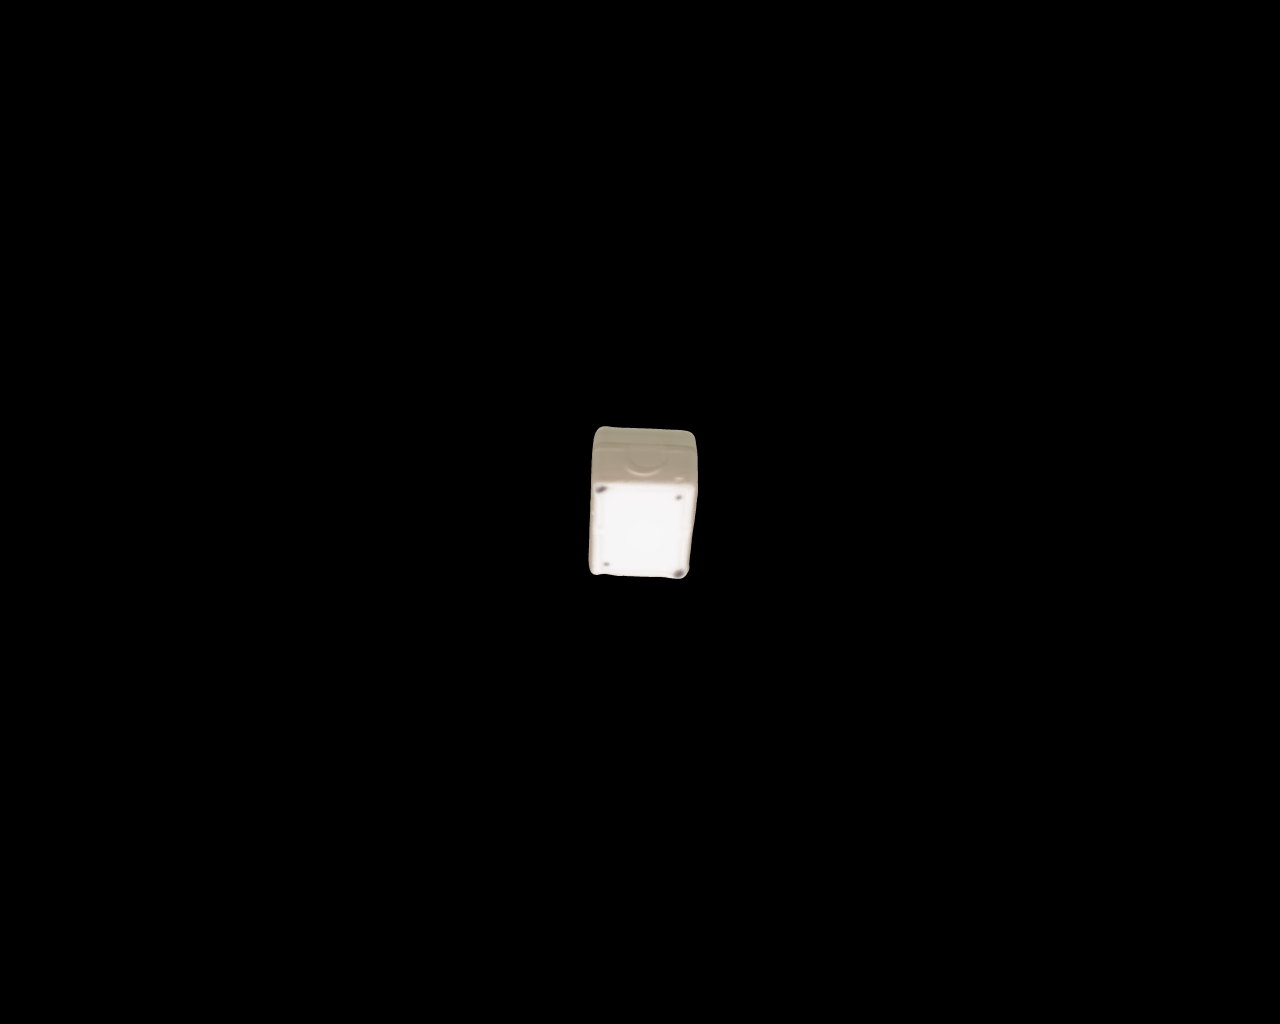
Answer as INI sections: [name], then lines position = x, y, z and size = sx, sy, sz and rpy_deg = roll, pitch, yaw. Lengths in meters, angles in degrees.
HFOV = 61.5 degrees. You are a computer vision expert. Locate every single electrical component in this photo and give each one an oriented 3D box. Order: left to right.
[electrical component]
position = 0.001, -0.003, 0.650
size = 0.062, 0.096, 0.061
rpy_deg = 2, 43, -2
